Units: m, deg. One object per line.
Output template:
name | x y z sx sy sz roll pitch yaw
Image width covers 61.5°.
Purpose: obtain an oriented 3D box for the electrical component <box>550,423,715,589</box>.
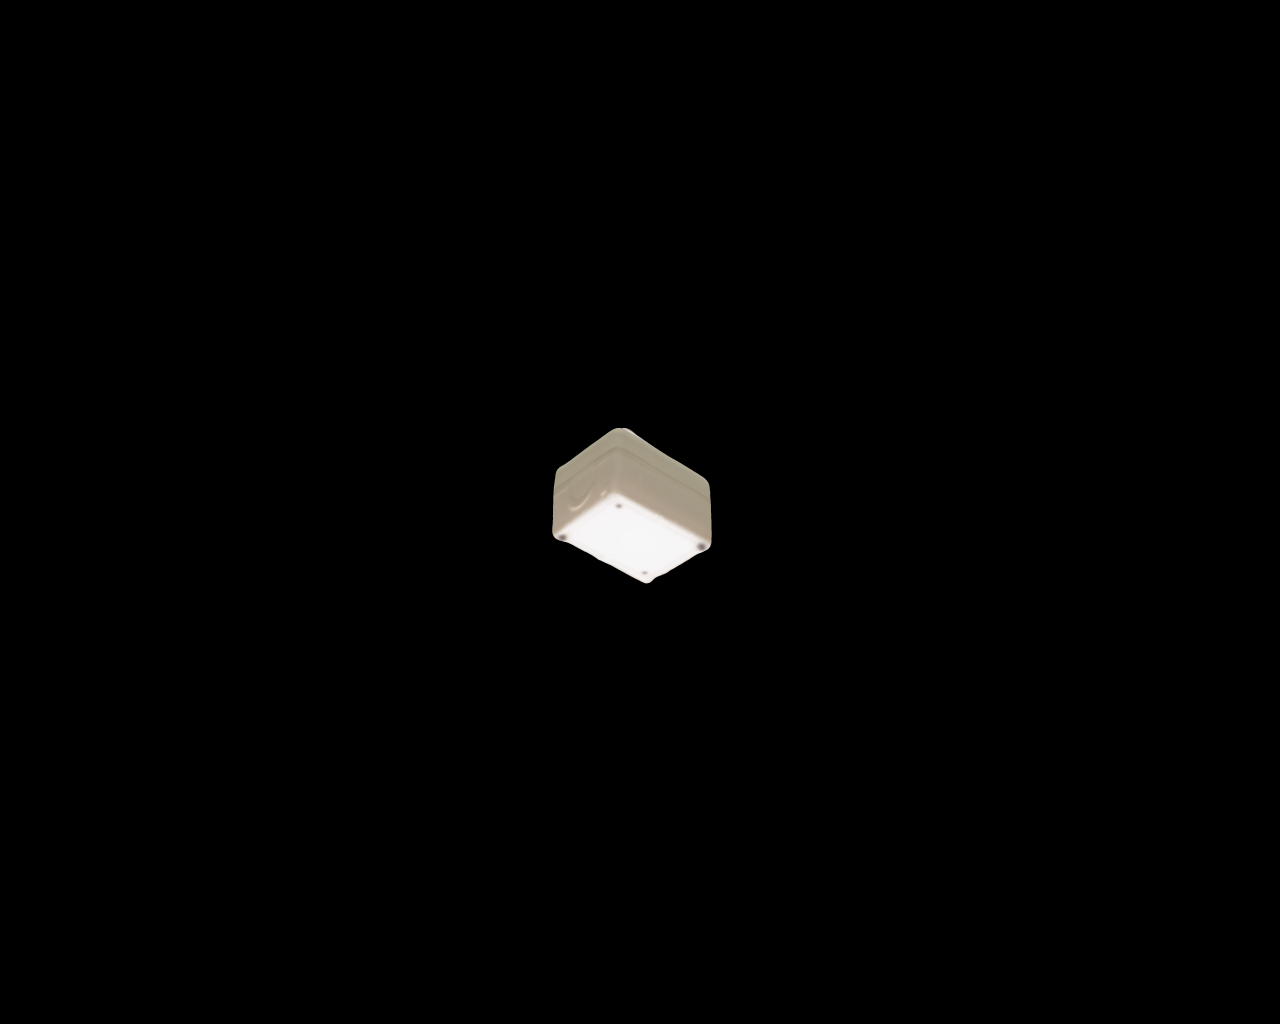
electrical component | 0.001 -0.003 0.650 0.096 0.061 0.061 29 -46 -33
